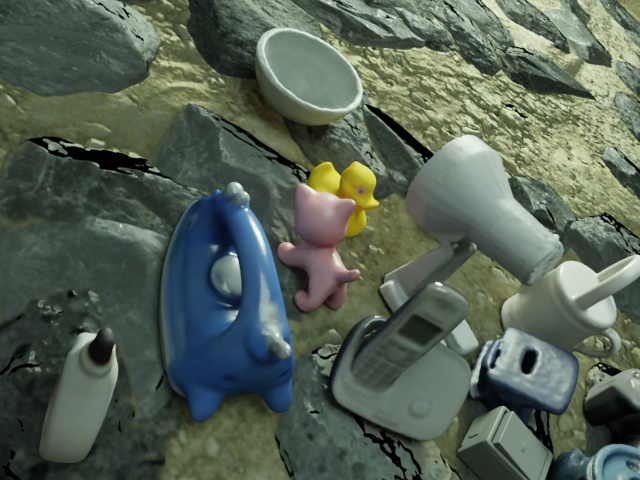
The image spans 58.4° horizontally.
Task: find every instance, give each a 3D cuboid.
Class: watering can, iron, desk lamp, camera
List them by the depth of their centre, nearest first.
[{"bbox_3d":[-0.084,0.032,0.553,0.119,0.141,0.258,2,56,-32],"label":"iron"},{"bbox_3d":[0.169,0.014,0.681,0.118,0.213,0.203,-13,66,-39],"label":"desk lamp"},{"bbox_3d":[0.424,0.259,0.744,0.143,0.100,0.137,50,46,9],"label":"camera"},{"bbox_3d":[0.337,0.073,0.761,0.173,0.193,0.101,39,45,-2],"label":"watering can"}]

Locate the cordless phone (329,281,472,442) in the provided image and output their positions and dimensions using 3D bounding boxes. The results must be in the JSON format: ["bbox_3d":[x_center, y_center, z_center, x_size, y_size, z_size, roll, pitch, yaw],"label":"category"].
[{"bbox_3d":[0.108,0.121,0.581,0.148,0.184,0.094,26,47,-14],"label":"cordless phone"}]

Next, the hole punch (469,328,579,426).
[{"bbox_3d":[0.250,0.165,0.707,0.101,0.091,0.109,42,45,1],"label":"hole punch"}]

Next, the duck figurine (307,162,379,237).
[{"bbox_3d":[0.036,-0.067,0.744,0.078,0.086,0.104,-22,71,-42],"label":"duck figurine"}]

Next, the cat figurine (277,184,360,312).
[{"bbox_3d":[0.006,0.002,0.651,0.067,0.117,0.127,-8,62,-37],"label":"cat figurine"}]

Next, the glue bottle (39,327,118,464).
[{"bbox_3d":[-0.171,0.104,0.419,0.037,0.173,0.078,13,51,-25],"label":"glue bottle"}]

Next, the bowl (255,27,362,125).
[{"bbox_3d":[-0.026,-0.223,0.829,0.168,0.074,0.167,18,50,-22],"label":"bowl"}]

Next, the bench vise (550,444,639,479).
[{"bbox_3d":[0.388,0.295,0.609,0.207,0.219,0.122,43,45,2],"label":"bench vise"}]
